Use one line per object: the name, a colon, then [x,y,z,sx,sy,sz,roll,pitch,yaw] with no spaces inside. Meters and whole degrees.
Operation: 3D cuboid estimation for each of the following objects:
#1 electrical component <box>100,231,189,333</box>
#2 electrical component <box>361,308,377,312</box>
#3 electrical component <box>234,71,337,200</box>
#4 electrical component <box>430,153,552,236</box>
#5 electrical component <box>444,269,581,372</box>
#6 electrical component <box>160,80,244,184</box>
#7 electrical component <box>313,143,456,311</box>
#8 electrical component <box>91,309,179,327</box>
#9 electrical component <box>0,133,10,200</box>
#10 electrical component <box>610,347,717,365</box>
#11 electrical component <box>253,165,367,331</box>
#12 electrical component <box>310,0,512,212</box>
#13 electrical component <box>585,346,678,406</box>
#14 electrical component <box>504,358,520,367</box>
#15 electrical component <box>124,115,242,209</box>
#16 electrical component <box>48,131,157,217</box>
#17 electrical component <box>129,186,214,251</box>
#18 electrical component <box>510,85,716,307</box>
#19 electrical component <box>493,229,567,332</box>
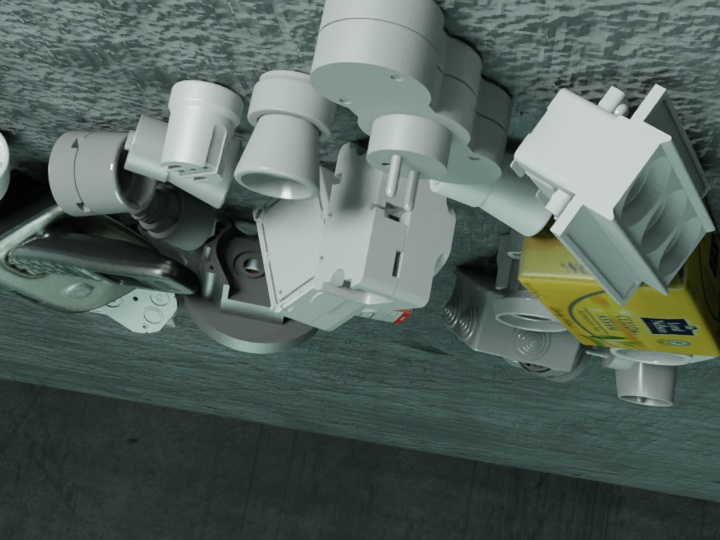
electrical component: [-0.188,0.011,0.940,0.080,0.051,0.080,5,125,8]
electrical component: [0.000,0.000,0.812,0.048,0.055,0.066,9,167,4]
electrical component: [-0.038,-0.069,0.555,0.045,0.055,0.045,10,167,2]
electrical component: [0.072,-0.049,0.588,0.065,0.044,0.044,19,165,-15]
electrical component: [0.120,0.039,0.838,0.100,0.048,0.100,14,-172,-14]
electrical component: [-0.088,-0.075,0.589,0.040,0.046,0.040,10,167,2]
electrical component: [0.017,-0.025,0.620,0.056,0.089,0.050,19,164,-33]
electrical component: [-0.227,0.012,1.036,0.109,0.056,0.108,11,167,-3]
electrical component: [-0.264,-0.071,0.724,0.055,0.055,0.047,15,163,-18]
electrical component: [0.215,0.034,0.783,0.095,0.059,0.054,13,167,-10]
electrical component: [-0.022,-0.018,0.690,0.062,0.096,0.061,-35,141,30]
electrical component: [0.024,-0.064,0.487,0.052,0.073,0.138,3,165,29]
electrical component: [0.218,0.064,0.863,0.079,0.077,0.043,14,167,-13]
electrical component: [0.148,0.065,0.997,0.043,0.043,0.062,6,165,17]
electrical component: [-0.109,-0.068,0.648,0.065,0.044,0.044,18,165,-12]
electrical component: [-0.162,-0.062,0.686,0.047,0.055,0.055,1,164,22]
electrical component: [-0.141,-0.042,0.779,0.040,0.040,0.078,0,163,38]
electrical component: [0.126,-0.037,0.528,0.063,0.078,0.121,37,-178,31]
electrical component: [0.125,0.010,0.756,0.058,0.057,0.078,4,165,27]
